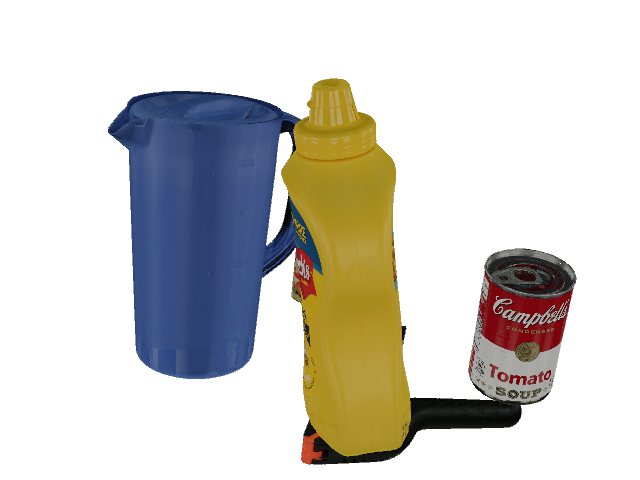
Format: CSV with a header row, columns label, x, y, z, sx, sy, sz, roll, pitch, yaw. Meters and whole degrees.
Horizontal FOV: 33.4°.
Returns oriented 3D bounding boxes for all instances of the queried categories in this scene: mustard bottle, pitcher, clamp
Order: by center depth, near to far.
label,x,y,z,sx,sy,sz,roll,pitch,yaw
mustard bottle,0.013,0.010,0.559,0.058,0.192,0.096,-7,25,-4
pitcher,-0.097,-0.007,0.949,0.149,0.243,0.144,10,20,14
clamp,0.072,0.156,0.978,0.165,0.036,0.209,27,36,33

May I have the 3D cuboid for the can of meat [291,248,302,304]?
label,x,y,z,sx,sy,sz,roll,pitch,yaw
can of meat,0.014,0.030,1.127,0.057,0.084,0.102,-6,20,-37

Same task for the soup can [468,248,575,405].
label,x,y,z,sx,sy,sz,roll,pitch,yaw
soup can,0.153,0.066,0.821,0.068,0.102,0.068,3,29,-2
